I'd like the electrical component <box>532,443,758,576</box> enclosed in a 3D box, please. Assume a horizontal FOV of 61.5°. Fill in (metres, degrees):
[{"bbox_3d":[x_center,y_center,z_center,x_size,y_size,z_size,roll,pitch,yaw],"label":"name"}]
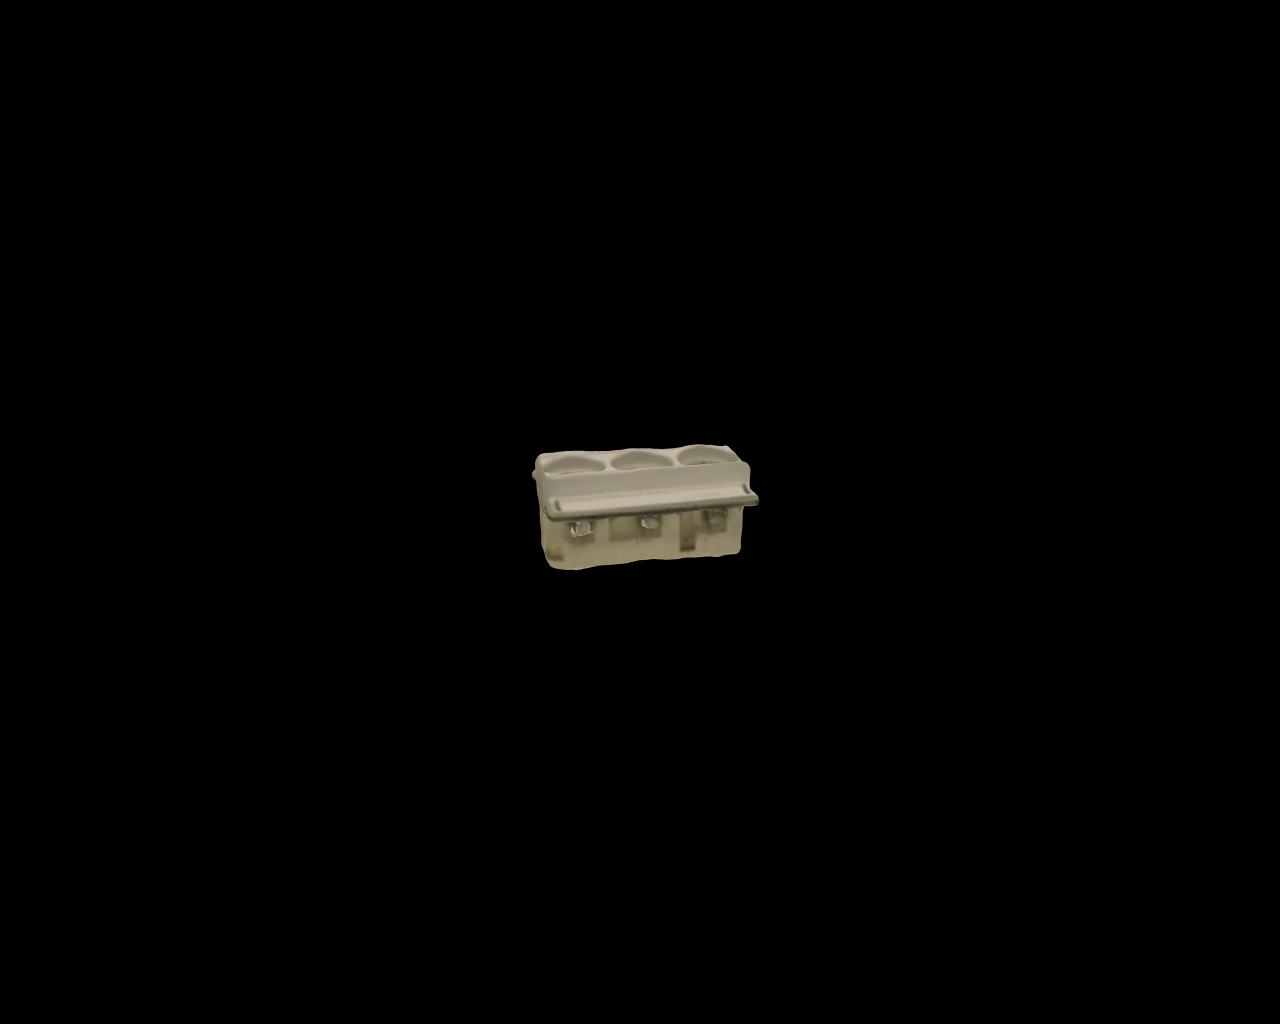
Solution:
[{"bbox_3d":[0.001,-0.003,0.650,0.121,0.063,0.079,-4,20,-12],"label":"electrical component"}]
